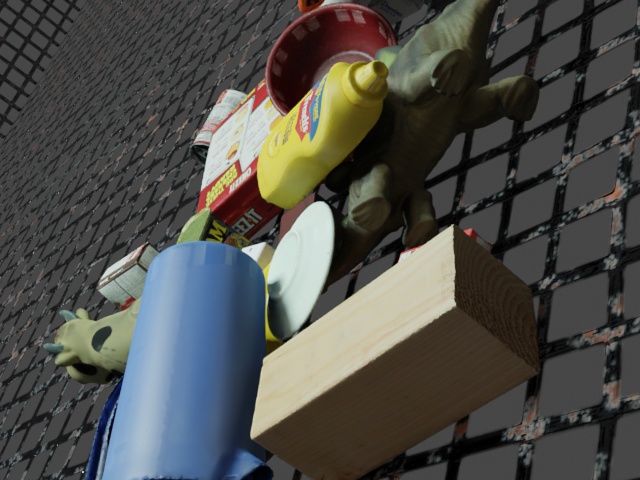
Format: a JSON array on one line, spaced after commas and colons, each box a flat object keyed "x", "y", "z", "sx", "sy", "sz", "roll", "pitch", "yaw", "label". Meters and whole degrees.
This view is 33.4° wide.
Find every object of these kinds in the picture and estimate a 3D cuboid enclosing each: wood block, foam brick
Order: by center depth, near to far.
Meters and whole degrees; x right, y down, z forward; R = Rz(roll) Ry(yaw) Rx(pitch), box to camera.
[{"x": 0.053, "y": 0.093, "z": 0.799, "sx": 0.206, "sy": 0.090, "sz": 0.090, "roll": -38, "pitch": 27, "yaw": 31, "label": "wood block"}, {"x": -0.007, "y": 0.001, "z": 1.079, "sx": 0.053, "sy": 0.051, "sz": 0.078, "roll": -35, "pitch": 29, "yaw": 31, "label": "foam brick"}]

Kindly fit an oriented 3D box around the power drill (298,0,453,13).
[{"x": 0.067, "y": -0.289, "z": 1.153, "sx": 0.184, "sy": 0.187, "sz": 0.057, "roll": 81, "pitch": -178, "yaw": -80, "label": "power drill"}]

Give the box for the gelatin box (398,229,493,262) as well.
[{"x": 0.094, "y": 0.037, "z": 0.875, "sx": 0.089, "sy": 0.030, "sz": 0.073, "roll": -22, "pitch": 40, "yaw": 48, "label": "gelatin box"}]

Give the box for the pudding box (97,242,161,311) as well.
[{"x": -0.191, "y": 0.064, "z": 1.245, "sx": 0.090, "sy": 0.113, "sz": 0.039, "roll": -30, "pitch": 27, "yaw": 40, "label": "pudding box"}]

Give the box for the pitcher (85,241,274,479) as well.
[{"x": -0.114, "y": 0.127, "z": 0.903, "sx": 0.145, "sy": 0.149, "sz": 0.243, "roll": 105, "pitch": 170, "yaw": -51, "label": "pitcher"}]

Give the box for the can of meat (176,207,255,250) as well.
[{"x": -0.118, "y": 0.028, "z": 1.197, "sx": 0.058, "sy": 0.083, "sz": 0.102, "roll": -32, "pitch": 30, "yaw": 41, "label": "can of meat"}]

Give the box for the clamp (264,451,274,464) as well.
[{"x": -0.076, "y": 0.198, "z": 0.952, "sx": 0.210, "sy": 0.036, "sz": 0.165, "roll": -53, "pitch": 25, "yaw": 9, "label": "clamp"}]

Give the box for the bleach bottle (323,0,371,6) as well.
[{"x": 0.064, "y": -0.348, "z": 1.209, "sx": 0.251, "sy": 0.068, "sz": 0.102, "roll": 135, "pitch": 144, "yaw": -62, "label": "bleach bottle"}]

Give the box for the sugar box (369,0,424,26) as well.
[{"x": 0.070, "y": -0.305, "z": 1.363, "sx": 0.177, "sy": 0.048, "sz": 0.093, "roll": -16, "pitch": 44, "yaw": 48, "label": "sugar box"}]

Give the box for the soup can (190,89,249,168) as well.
[{"x": -0.128, "y": -0.150, "z": 1.478, "sx": 0.069, "sy": 0.068, "sz": 0.102, "roll": -15, "pitch": 44, "yaw": 54, "label": "soup can"}]

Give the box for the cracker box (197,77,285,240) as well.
[{"x": -0.069, "y": -0.110, "z": 1.315, "sx": 0.164, "sy": 0.072, "sz": 0.213, "roll": -41, "pitch": 28, "yaw": 27, "label": "cracker box"}]

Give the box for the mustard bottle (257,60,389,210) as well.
[{"x": 0.007, "y": -0.108, "z": 0.980, "sx": 0.192, "sy": 0.058, "sz": 0.096, "roll": -40, "pitch": 31, "yaw": 53, "label": "mustard bottle"}]

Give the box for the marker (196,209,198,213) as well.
[{"x": -0.154, "y": -0.068, "z": 1.473, "sx": 0.020, "sy": 0.020, "sz": 0.121, "roll": -38, "pitch": 28, "yaw": 30, "label": "marker"}]

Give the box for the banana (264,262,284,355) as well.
[{"x": -0.045, "y": 0.081, "z": 1.062, "sx": 0.069, "sy": 0.037, "sz": 0.198, "roll": -26, "pitch": 31, "yaw": 7, "label": "banana"}]

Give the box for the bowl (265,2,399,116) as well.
[{"x": 0.020, "y": -0.192, "z": 1.233, "sx": 0.162, "sy": 0.055, "sz": 0.162, "roll": -8, "pitch": 67, "yaw": 19, "label": "bowl"}]
